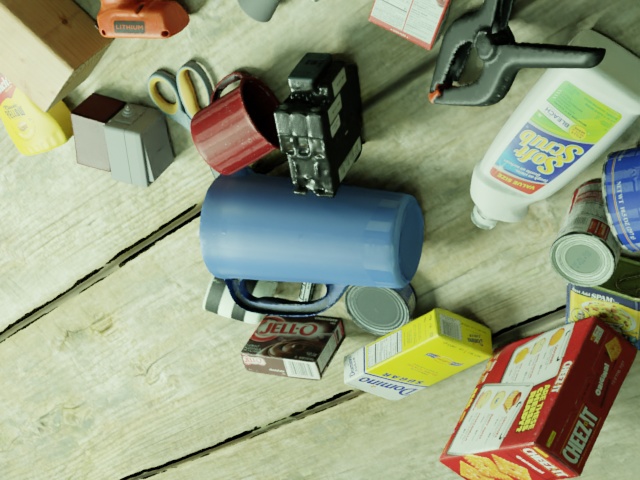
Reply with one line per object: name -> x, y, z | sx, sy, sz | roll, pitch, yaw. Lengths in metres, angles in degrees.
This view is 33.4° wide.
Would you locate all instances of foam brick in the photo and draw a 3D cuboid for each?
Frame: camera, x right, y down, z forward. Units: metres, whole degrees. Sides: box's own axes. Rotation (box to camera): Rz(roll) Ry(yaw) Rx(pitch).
foam brick -> -0.275, -0.134, 1.341 | 0.053, 0.051, 0.078 | 17, 132, 16

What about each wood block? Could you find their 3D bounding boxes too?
wood block -> -0.361, -0.265, 1.260 | 0.206, 0.090, 0.090 | 43, 134, -7

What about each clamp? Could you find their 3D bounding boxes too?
clamp -> 0.169, -0.201, 1.029 | 0.210, 0.036, 0.164 | -32, 75, 54

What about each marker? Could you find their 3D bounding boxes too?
marker -> -0.011, 0.040, 1.353 | 0.020, 0.020, 0.121 | 23, 133, 12

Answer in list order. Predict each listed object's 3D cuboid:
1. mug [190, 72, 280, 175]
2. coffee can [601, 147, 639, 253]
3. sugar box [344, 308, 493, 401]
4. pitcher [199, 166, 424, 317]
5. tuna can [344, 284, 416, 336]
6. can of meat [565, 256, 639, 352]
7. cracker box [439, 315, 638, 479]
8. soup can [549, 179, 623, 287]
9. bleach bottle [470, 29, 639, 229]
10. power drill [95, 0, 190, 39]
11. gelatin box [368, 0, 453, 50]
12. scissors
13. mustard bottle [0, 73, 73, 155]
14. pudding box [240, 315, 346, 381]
mug -> -0.095, -0.136, 1.208 | 0.082, 0.093, 0.117 | -28, 65, 25
coffee can -> 0.355, -0.049, 1.018 | 0.141, 0.102, 0.103 | -12, 118, 36
sugar box -> 0.118, 0.145, 1.321 | 0.093, 0.048, 0.177 | 23, 140, -30
pitcher -> -0.008, 0.002, 1.245 | 0.243, 0.145, 0.149 | 6, 148, 22
tuna can -> 0.075, 0.076, 1.322 | 0.086, 0.033, 0.086 | 15, 131, 18
can of meat -> 0.317, 0.066, 1.156 | 0.102, 0.057, 0.084 | 19, 135, 30
cracker box -> 0.238, 0.186, 1.184 | 0.072, 0.164, 0.214 | 36, 155, -9
soup can -> 0.279, -0.008, 1.093 | 0.069, 0.102, 0.068 | 15, 130, 18
bleach bottle -> 0.232, -0.091, 1.084 | 0.102, 0.068, 0.251 | 35, 136, 3
power drill -> -0.200, -0.314, 1.155 | 0.185, 0.057, 0.187 | 7, 125, 29
gelatin box -> 0.096, -0.244, 1.061 | 0.073, 0.030, 0.089 | 28, 133, 9
scissors -> -0.159, -0.128, 1.305 | 0.096, 0.016, 0.202 | 14, 130, 22
mustard bottle -> -0.388, -0.202, 1.347 | 0.096, 0.058, 0.191 | -8, 120, 37
pudding box -> -0.035, 0.137, 1.394 | 0.114, 0.090, 0.039 | 6, 129, 24
